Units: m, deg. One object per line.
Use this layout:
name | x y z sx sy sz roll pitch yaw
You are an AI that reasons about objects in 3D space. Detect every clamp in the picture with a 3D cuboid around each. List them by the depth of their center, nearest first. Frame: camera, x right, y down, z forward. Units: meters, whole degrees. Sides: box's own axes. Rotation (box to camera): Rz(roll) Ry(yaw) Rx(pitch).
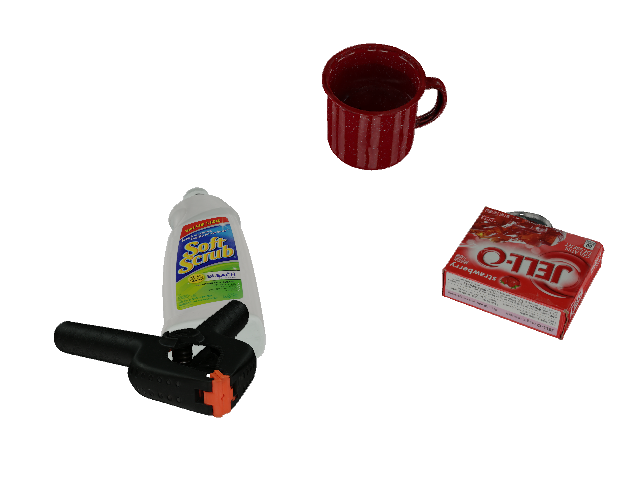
clamp | -0.098 0.085 0.822 0.164 0.036 0.210 -9 14 -28

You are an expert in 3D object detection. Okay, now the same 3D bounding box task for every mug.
mug | 0.059 -0.121 0.978 0.117 0.093 0.081 -11 -37 -9

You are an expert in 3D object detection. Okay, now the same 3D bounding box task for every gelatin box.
gelatin box | 0.137 0.020 0.724 0.089 0.030 0.073 19 47 22

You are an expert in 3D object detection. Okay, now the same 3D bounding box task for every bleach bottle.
bleach bottle | -0.123 0.026 1.102 0.102 0.068 0.251 -9 37 -8

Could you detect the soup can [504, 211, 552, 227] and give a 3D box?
soup can | 0.226 0.027 1.213 0.068 0.102 0.068 -2 29 1
